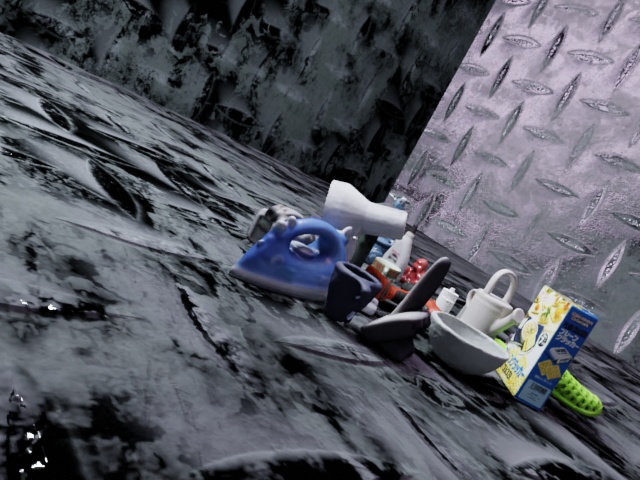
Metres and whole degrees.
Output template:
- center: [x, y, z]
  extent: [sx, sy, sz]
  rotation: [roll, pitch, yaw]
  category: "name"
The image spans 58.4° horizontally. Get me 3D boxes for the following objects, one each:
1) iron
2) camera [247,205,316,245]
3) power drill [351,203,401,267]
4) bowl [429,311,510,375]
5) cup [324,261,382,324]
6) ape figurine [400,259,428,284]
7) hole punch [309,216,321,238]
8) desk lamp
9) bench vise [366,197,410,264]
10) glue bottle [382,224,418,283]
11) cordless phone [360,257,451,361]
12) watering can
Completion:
- center: [-0.038, 0.018, 1.023]
  extent: [0.118, 0.141, 0.259]
  rotation: [35, 12, 35]
  category: "iron"
- center: [-0.059, -0.009, 1.224]
  extent: [0.137, 0.101, 0.142]
  rotation: [18, 14, -46]
  category: "camera"
- center: [0.110, 0.007, 1.297]
  extent: [0.076, 0.208, 0.229]
  rotation: [26, 10, -13]
  category: "power drill"
- center: [0.272, 0.210, 1.102]
  extent: [0.167, 0.074, 0.167]
  rotation: [28, 10, -5]
  category: "bowl"
- center: [0.051, 0.101, 0.984]
  extent: [0.092, 0.095, 0.117]
  rotation: [26, 10, -16]
  category: "cup"
- center: [0.281, 0.095, 1.675]
  extent: [0.076, 0.092, 0.077]
  rotation: [23, 11, -29]
  category: "ape figurine"
- center: [0.013, 0.005, 1.386]
  extent: [0.109, 0.091, 0.100]
  rotation: [23, 11, -31]
  category: "hole punch"
- center: [0.071, 0.009, 1.162]
  extent: [0.203, 0.213, 0.118]
  rotation: [29, 10, 4]
  category: "desk lamp"
- center: [0.186, -0.043, 1.738]
  extent: [0.122, 0.219, 0.207]
  rotation: [24, 10, -22]
  category: "bench vise"
- center: [0.229, 0.030, 1.620]
  extent: [0.037, 0.173, 0.077]
  rotation: [17, 15, -49]
  category: "glue bottle"
- center: [0.158, 0.106, 0.990]
  extent: [0.094, 0.185, 0.148]
  rotation: [31, 10, 16]
  category: "cordless phone"
- center: [0.436, 0.166, 1.433]
  extent: [0.172, 0.194, 0.101]
  rotation: [36, 12, 37]
  category: "watering can"
